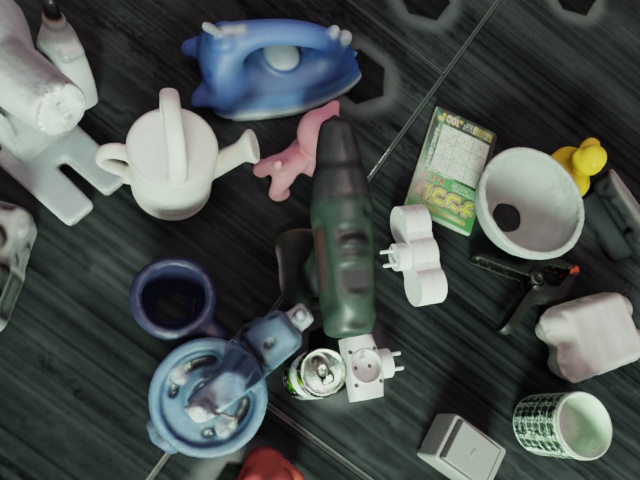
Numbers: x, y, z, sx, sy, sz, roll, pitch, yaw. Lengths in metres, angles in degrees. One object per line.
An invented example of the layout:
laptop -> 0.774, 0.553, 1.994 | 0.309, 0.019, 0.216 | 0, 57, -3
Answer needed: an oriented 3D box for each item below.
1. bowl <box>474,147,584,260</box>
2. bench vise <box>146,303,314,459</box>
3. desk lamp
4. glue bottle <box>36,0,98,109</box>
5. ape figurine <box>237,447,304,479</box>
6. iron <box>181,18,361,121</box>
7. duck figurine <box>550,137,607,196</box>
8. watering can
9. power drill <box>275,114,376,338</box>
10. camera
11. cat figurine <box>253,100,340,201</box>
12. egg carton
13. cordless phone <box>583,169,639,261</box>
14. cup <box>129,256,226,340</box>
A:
bowl -> 0.288, -0.044, 0.827 | 0.168, 0.074, 0.167 | 5, 73, -15
bench vise -> -0.093, 0.128, 0.588 | 0.121, 0.219, 0.208 | 33, 68, -4
desk lamp -> -0.312, -0.145, 0.609 | 0.203, 0.213, 0.118 | 41, 68, -1
glue bottle -> -0.296, -0.220, 0.658 | 0.037, 0.173, 0.078 | -42, 88, -22
ape figurine -> -0.053, 0.268, 0.627 | 0.078, 0.092, 0.076 | 2, 73, -15
iron -> -0.045, -0.245, 0.755 | 0.259, 0.141, 0.118 | -10, 77, -18
duck figurine -> 0.395, -0.109, 0.871 | 0.077, 0.086, 0.105 | 28, 68, -6
watering can -> -0.159, -0.102, 0.650 | 0.173, 0.193, 0.101 | -26, 82, -21
power drill -> 0.006, 0.002, 0.660 | 0.076, 0.208, 0.229 | -5, 75, -17
camera -> -0.389, 0.019, 0.598 | 0.137, 0.100, 0.143 | 14, 71, -11
cat figurine -> -0.017, -0.120, 0.738 | 0.128, 0.117, 0.067 | -38, 87, -22
egg carton -> 0.380, 0.133, 0.804 | 0.150, 0.069, 0.107 | -14, 78, -19
cordless phone -> 0.484, -0.053, 0.827 | 0.094, 0.185, 0.147 | -33, 85, -22
cup -> -0.156, 0.080, 0.651 | 0.118, 0.094, 0.092 | 40, 68, -1
